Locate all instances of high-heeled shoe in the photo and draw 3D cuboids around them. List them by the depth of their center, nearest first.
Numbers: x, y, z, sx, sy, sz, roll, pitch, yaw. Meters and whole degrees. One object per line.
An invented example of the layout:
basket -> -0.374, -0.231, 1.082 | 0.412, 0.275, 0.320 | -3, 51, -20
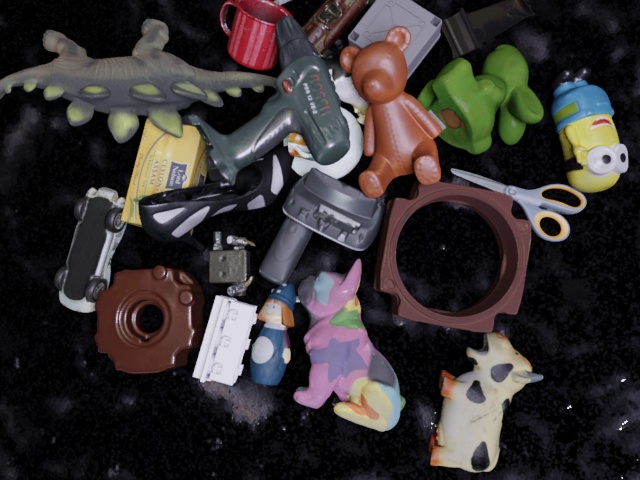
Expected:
high-heeled shoe -> -0.149, -0.086, 0.790 | 0.086, 0.145, 0.249 | 34, 78, 38

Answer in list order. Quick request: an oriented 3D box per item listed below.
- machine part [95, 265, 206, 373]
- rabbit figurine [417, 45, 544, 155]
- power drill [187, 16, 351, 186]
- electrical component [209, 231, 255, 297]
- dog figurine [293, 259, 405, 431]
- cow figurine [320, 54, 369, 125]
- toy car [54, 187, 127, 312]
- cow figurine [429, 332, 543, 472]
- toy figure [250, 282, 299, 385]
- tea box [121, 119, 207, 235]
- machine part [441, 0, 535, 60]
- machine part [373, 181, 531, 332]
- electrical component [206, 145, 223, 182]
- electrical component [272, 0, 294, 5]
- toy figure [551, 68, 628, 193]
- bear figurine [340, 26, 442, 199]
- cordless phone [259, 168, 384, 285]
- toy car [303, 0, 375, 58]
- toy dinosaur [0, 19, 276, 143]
machine part -> -0.265, 0.123, 0.836 | 0.179, 0.056, 0.179 | -1, 83, 7
rabbit figurine -> 0.255, -0.218, 0.794 | 0.170, 0.121, 0.159 | -42, 84, -15
power drill -> -0.075, -0.184, 0.754 | 0.207, 0.086, 0.232 | -27, 75, -7
electrical component -> -0.137, 0.037, 0.837 | 0.078, 0.045, 0.102 | 4, 83, 5
dog figurine -> 0.047, 0.141, 0.774 | 0.192, 0.108, 0.219 | 16, 82, 9
cow figurine -> 0.027, -0.245, 0.818 | 0.167, 0.068, 0.098 | 22, 113, -1
toy car -> -0.362, 0.015, 0.856 | 0.074, 0.056, 0.201 | 17, 92, 10
cow figurine -> 0.229, 0.225, 0.751 | 0.127, 0.085, 0.194 | 12, 87, 6
toy figure -> -0.067, 0.138, 0.810 | 0.064, 0.058, 0.154 | 10, 83, 2
tea box -> -0.240, -0.097, 0.855 | 0.098, 0.068, 0.169 | 10, 83, 8
machine part -> 0.262, -0.341, 0.845 | 0.139, 0.039, 0.084 | -20, 76, 5
machine part -> 0.186, 0.023, 0.768 | 0.201, 0.087, 0.201 | 10, 88, 0
electrical component -> -0.165, -0.129, 0.841 | 0.021, 0.094, 0.063 | -6, 68, -3
electrical component -> -0.093, -0.420, 0.847 | 0.115, 0.134, 0.058 | -24, 80, 2
toy figure -> 0.389, -0.158, 0.786 | 0.082, 0.089, 0.180 | -14, 72, 9
bear figurine -> 0.095, -0.177, 0.739 | 0.120, 0.132, 0.195 | -10, 119, 24
cordless phone -> -0.001, -0.002, 0.807 | 0.147, 0.088, 0.184 | 28, 89, 7
toy car -> 0.024, -0.364, 0.869 | 0.089, 0.053, 0.202 | 42, 90, 13
toy dinosaur -> -0.259, -0.239, 0.824 | 0.471, 0.105, 0.199 | -13, 54, -19
